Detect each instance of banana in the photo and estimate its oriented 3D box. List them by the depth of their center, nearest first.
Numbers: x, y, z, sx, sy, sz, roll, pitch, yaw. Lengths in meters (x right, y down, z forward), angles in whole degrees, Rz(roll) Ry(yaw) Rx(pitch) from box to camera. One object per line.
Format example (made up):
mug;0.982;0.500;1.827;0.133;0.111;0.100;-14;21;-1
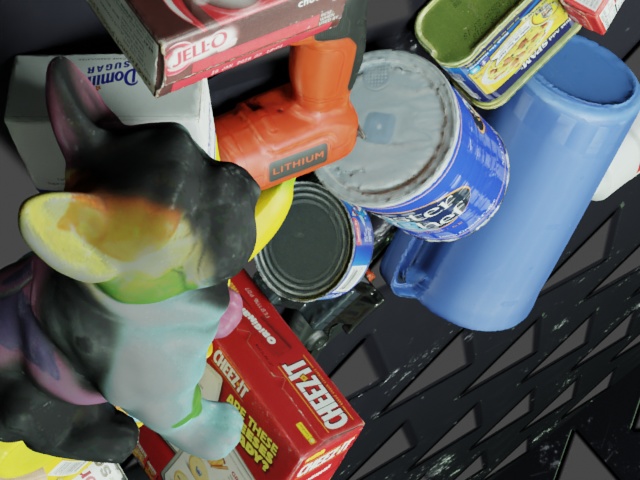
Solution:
banana;-0.091;0.011;0.722;0.197;0.037;0.069;-36;142;-9

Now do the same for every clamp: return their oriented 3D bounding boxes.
clamp;-0.009;0.087;0.975;0.171;0.039;0.120;-43;159;9

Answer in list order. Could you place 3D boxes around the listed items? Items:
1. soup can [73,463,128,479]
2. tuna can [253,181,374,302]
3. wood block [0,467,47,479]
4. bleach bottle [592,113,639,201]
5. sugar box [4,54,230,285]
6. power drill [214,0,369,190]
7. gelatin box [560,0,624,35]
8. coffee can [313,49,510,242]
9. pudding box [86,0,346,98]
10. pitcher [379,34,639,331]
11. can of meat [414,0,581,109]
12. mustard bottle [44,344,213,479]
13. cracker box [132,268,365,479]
soup can;-0.209;0.198;0.844;0.102;0.068;0.068;-32;156;-17
tuna can;-0.005;0.001;0.763;0.086;0.086;0.033;-49;157;22
wood block;-0.284;0.163;0.638;0.205;0.091;0.090;-12;146;-47
bleach bottle;0.304;-0.105;1.003;0.250;0.068;0.103;-38;157;-27
sugar box;-0.099;-0.030;0.570;0.093;0.048;0.176;0;149;-1
power drill;-0.023;-0.105;0.578;0.184;0.057;0.188;-22;153;-27
gelatin box;0.183;-0.175;0.657;0.089;0.030;0.073;-60;166;12
coffee can;0.064;-0.060;0.731;0.103;0.103;0.140;-44;157;11
pudding box;-0.055;-0.120;0.429;0.089;0.113;0.039;-27;157;-27
pitcher;0.153;-0.045;0.871;0.149;0.145;0.243;-68;179;-47
can of meat;0.120;-0.147;0.715;0.102;0.057;0.083;-45;155;11
mustard bottle;-0.144;0.107;0.754;0.192;0.058;0.096;-37;156;16
cracker box;-0.069;0.148;0.837;0.071;0.164;0.214;-22;152;-38
